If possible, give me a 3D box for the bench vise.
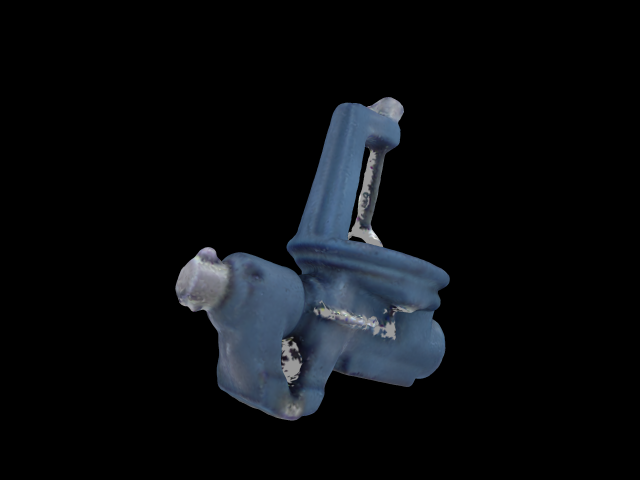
[{"bbox_3d":[0.013,0.001,0.393,0.121,0.220,0.208,0,0,35],"label":"bench vise"}]
